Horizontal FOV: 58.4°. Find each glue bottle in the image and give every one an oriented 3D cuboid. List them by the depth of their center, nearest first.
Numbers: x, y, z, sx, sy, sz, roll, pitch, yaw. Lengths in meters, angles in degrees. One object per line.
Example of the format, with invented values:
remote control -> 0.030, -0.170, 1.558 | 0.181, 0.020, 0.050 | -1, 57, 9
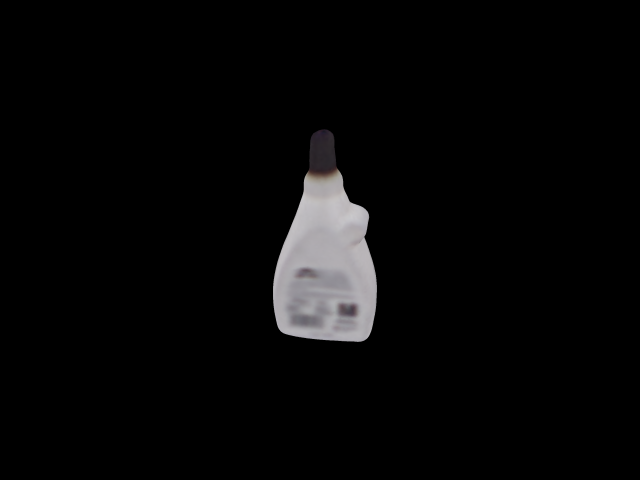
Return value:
glue bottle -> 0.004, 0.001, 0.400 | 0.078, 0.173, 0.037 | 5, 40, 6
